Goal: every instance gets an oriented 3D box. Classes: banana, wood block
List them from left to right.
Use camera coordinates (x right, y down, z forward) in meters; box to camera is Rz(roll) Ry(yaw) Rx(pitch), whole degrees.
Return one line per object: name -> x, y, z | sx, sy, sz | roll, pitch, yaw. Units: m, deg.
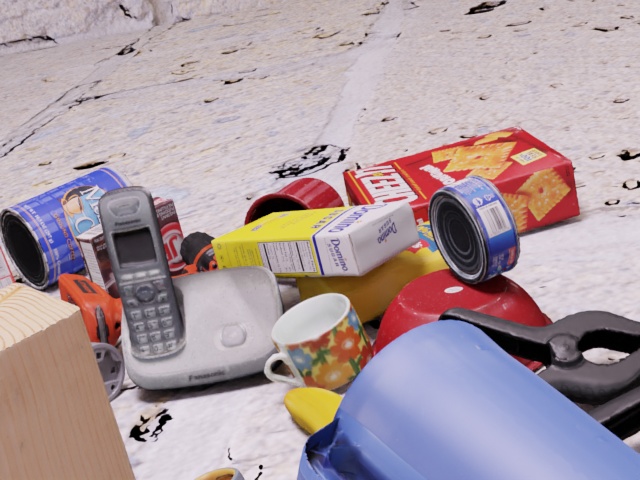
wood block -> -0.176, 0.144, 0.660 | 0.090, 0.206, 0.090 | -29, 26, -34
banana -> 0.008, 0.152, 0.766 | 0.069, 0.037, 0.198 | -11, 22, 2

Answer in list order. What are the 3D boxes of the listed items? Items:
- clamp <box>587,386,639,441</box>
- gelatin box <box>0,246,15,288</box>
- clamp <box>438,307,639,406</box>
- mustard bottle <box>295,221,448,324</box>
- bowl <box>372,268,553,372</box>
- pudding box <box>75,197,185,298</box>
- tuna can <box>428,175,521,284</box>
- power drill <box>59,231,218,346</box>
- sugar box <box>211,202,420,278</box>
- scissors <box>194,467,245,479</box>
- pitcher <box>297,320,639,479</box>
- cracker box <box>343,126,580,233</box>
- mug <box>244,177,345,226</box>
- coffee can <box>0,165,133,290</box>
clamp -> 0.149, 0.144, 0.696 | 0.210, 0.036, 0.164 | -4, 31, 29
gelatin box -> -0.357, 0.039, 1.182 | 0.030, 0.089, 0.073 | -22, 23, -16
clamp -> 0.173, 0.084, 0.799 | 0.171, 0.039, 0.120 | -13, 54, -9
mustard bottle -> 0.079, 0.025, 1.011 | 0.191, 0.058, 0.096 | -22, 18, -22
bowl -> 0.115, 0.066, 0.893 | 0.162, 0.055, 0.162 | -11, 21, 4
pudding box -> -0.198, 0.015, 1.150 | 0.113, 0.090, 0.039 | -29, 25, -34
tuna can -> 0.125, -0.008, 0.875 | 0.033, 0.086, 0.086 | -22, 23, -20
power drill -> -0.160, 0.046, 1.068 | 0.187, 0.057, 0.185 | -15, 23, -23
sugar box -> -0.006, 0.001, 0.977 | 0.177, 0.048, 0.093 | -7, 15, 43
scissors -> -0.078, 0.182, 0.684 | 0.096, 0.016, 0.202 | -28, 3, -9
pitcher -> 0.111, 0.152, 0.552 | 0.149, 0.145, 0.243 | -43, 39, -10
cracker box -> 0.145, -0.051, 1.143 | 0.213, 0.072, 0.164 | -15, 21, -4
mug -> -0.030, -0.011, 1.141 | 0.117, 0.093, 0.081 | -43, -1, 31
coffee can -> -0.291, -0.016, 1.262 | 0.140, 0.103, 0.103 | -29, 27, -34
